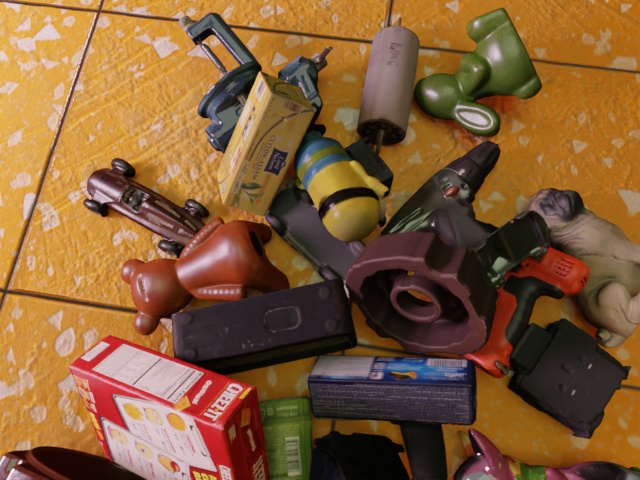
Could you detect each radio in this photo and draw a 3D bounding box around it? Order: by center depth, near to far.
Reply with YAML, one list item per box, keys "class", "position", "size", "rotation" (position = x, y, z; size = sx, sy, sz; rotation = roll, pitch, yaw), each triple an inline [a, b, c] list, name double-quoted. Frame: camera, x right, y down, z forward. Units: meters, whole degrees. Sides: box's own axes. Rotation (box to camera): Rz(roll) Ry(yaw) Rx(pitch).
- class: "radio"
  position: [-0.068, 0.118, 0.692]
  size: [0.230, 0.131, 0.073]
  rotation: [-13, 70, -2]

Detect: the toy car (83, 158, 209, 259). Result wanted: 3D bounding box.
- class: "toy car"
  position: [-0.257, -0.048, 0.794]
  size: [0.202, 0.053, 0.089]
  rotation: [29, 73, 11]

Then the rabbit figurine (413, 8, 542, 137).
- class: "rabbit figurine"
  position: [0.233, -0.232, 0.816]
  size: [0.170, 0.121, 0.159]
  rotation: [-25, 87, 24]

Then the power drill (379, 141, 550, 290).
- class: "power drill"
  position: [0.203, -0.037, 0.717]
  size: [0.232, 0.085, 0.207]
  rotation: [-38, 38, -3]

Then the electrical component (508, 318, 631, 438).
- class: "electrical component"
  position: [0.315, 0.172, 0.704]
  size: [0.134, 0.058, 0.115]
  rotation: [35, 75, 11]

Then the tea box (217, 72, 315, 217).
- class: "tea box"
  position: [-0.080, -0.131, 0.742]
  size: [0.068, 0.169, 0.098]
  rotation: [16, 29, -25]

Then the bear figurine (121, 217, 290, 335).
- class: "bear figurine"
  position: [-0.161, 0.052, 0.741]
  size: [0.196, 0.132, 0.120]
  rotation: [-28, 72, 12]

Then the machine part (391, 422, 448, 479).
- class: "machine part"
  position: [0.128, 0.247, 0.674]
  size: [0.084, 0.039, 0.139]
  rotation: [-3, 42, -5]

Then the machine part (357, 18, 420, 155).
- class: "machine part"
  position: [0.107, -0.237, 0.828]
  size: [0.079, 0.079, 0.243]
  rotation: [11, 74, 5]

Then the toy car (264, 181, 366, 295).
- class: "toy car"
  position: [-0.002, -0.002, 0.770]
  size: [0.073, 0.056, 0.202]
  rotation: [-45, 75, -5]

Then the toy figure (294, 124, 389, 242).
- class: "toy figure"
  position: [0.016, -0.076, 0.728]
  size: [0.089, 0.082, 0.180]
  rotation: [-23, 68, -26]

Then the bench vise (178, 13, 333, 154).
- class: "bench vise"
  position: [-0.112, -0.254, 0.811]
  size: [0.223, 0.129, 0.240]
  rotation: [-40, 91, 4]

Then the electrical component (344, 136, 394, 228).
- class: "electrical component"
  position: [0.077, -0.081, 0.782]
  size: [0.048, 0.074, 0.119]
  rotation: [-29, 70, -7]

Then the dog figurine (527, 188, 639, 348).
- class: "dog figurine"
  position: [0.355, 0.032, 0.737]
  size: [0.191, 0.121, 0.172]
  rotation: [27, 71, 24]

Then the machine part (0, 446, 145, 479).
- class: "machine part"
  position: [-0.254, 0.304, 0.602]
  size: [0.202, 0.201, 0.087]
  rotation: [17, 72, 7]

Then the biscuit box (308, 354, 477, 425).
- class: "biscuit box"
  position: [0.091, 0.185, 0.670]
  size: [0.203, 0.059, 0.062]
  rotation: [-1, 111, 16]

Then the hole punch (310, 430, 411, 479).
- class: "hole punch"
  position: [0.045, 0.299, 0.642]
  size: [0.142, 0.092, 0.116]
  rotation: [15, 36, -32]

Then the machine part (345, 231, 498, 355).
- class: "machine part"
  position: [0.120, 0.066, 0.646]
  size: [0.179, 0.179, 0.056]
  rotation: [25, 51, 9]

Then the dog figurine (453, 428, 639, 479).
- class: "dog figurine"
  position: [0.271, 0.294, 0.642]
  size: [0.191, 0.108, 0.219]
  rotation: [-43, 73, -10]
